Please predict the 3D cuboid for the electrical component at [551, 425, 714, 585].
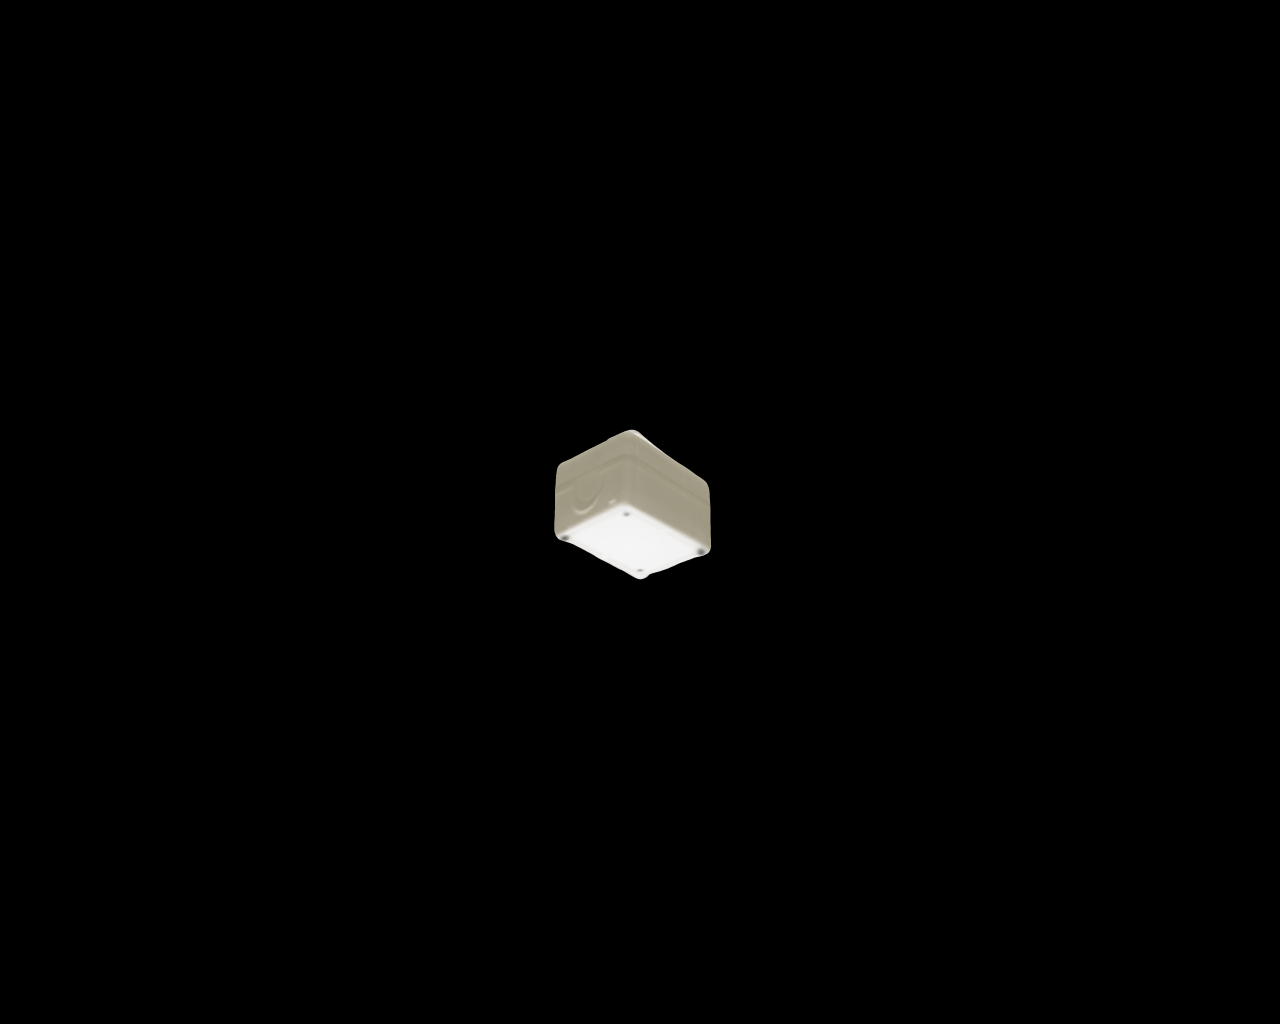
[{"bbox_3d":[0.001,-0.003,0.650,0.061,0.061,0.096,-24,-38,34],"label":"electrical component"}]
